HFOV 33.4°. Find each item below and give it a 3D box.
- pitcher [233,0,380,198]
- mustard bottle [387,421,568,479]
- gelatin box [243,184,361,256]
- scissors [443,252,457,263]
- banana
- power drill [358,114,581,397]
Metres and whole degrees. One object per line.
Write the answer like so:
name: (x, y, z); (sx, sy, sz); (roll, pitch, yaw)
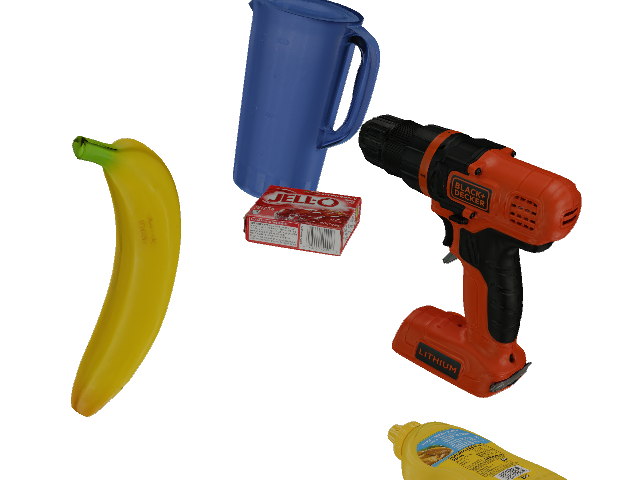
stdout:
pitcher: (-0.027, -0.170, 1.297); (0.144, 0.243, 0.149); (6, 23, -15)
mustard bottle: (0.134, 0.217, 1.006); (0.096, 0.058, 0.192); (-15, 24, -36)
gelatin box: (-0.015, -0.020, 0.947); (0.089, 0.030, 0.073); (9, 26, 13)
scissors: (0.167, -0.016, 1.202); (0.201, 0.016, 0.096); (-13, 39, -45)
banana: (-0.113, 0.016, 0.613); (0.069, 0.198, 0.037); (-15, 41, -30)
power drill: (0.097, 0.010, 0.794); (0.057, 0.188, 0.185); (-26, 39, -38)
